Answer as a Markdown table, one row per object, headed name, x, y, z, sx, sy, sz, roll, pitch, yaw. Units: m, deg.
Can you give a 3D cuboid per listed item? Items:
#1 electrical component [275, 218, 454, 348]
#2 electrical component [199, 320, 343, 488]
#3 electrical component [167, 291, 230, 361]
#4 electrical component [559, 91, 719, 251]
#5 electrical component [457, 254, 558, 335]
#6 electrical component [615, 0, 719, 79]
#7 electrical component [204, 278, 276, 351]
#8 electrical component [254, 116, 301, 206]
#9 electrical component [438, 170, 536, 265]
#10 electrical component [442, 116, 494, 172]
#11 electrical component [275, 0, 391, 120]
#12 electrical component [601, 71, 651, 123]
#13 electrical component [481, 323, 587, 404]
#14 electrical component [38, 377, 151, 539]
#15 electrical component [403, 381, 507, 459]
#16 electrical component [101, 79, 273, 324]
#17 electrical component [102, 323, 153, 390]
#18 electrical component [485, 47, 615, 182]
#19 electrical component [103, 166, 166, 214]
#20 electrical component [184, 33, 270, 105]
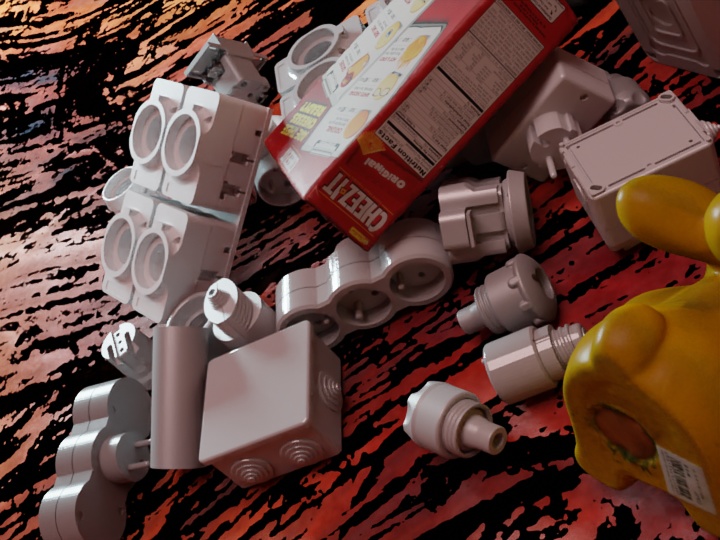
| name | x | y | z | sx | sy | sz | roll | pitch | yaw |
| --- | --- | --- | --- | --- | --- | --- | --- | --- | --- |
| electrical component | 0.000 | 0.000 | 0.782 | 0.138 | 0.052 | 0.073 | -25 | 42 | 19 |
| electrical component | -0.059 | 0.095 | 0.747 | 0.100 | 0.048 | 0.099 | -23 | 42 | 21 |
| electrical component | -0.117 | 0.050 | 0.837 | 0.055 | 0.047 | 0.055 | -22 | 43 | 22 |
| electrical component | 0.187 | -0.063 | 0.687 | 0.096 | 0.061 | 0.061 | -26 | 41 | 7 |
| electrical component | 0.093 | 0.022 | 0.695 | 0.062 | 0.048 | 0.048 | -29 | 40 | 26 |
| electrical component | 0.221 | -0.193 | 0.731 | 0.057 | 0.113 | 0.078 | -50 | 40 | -6 |
| electrical component | -0.085 | 0.039 | 0.794 | 0.043 | 0.081 | 0.043 | -22 | 43 | 22 |
| electrical component | -0.080 | -0.106 | 0.923 | 0.043 | 0.079 | 0.077 | -29 | 41 | 13 |
| electrical component | 0.088 | -0.037 | 0.734 | 0.057 | 0.058 | 0.078 | -8 | 13 | 13 |
| electrical component | 0.080 | -0.100 | 0.815 | 0.055 | 0.045 | 0.045 | -8 | 50 | 34 |
| electrical component | 0.019 | -0.182 | 0.928 | 0.186 | 0.060 | 0.105 | -29 | 41 | 15 |
| electrical component | 0.182 | -0.122 | 0.760 | 0.035 | 0.035 | 0.061 | -32 | 38 | 12 |
| electrical component | 0.112 | 0.052 | 0.653 | 0.078 | 0.040 | 0.040 | -24 | 42 | 20 |
| electrical component | -0.183 | 0.142 | 0.802 | 0.074 | 0.052 | 0.138 | -16 | 46 | 28 |
| electrical component | 0.060 | 0.094 | 0.654 | 0.062 | 0.043 | 0.043 | 16 | 66 | 45 |
| electrical component | -0.148 | -0.056 | 0.884 | 0.105 | 0.060 | 0.186 | 22 | 98 | 48 |
| electrical component | -0.181 | 0.070 | 0.871 | 0.040 | 0.046 | 0.040 | -22 | 43 | 22 |
| electrical component | 0.133 | -0.095 | 0.740 | 0.083 | 0.047 | 0.075 | -51 | 30 | 37 |
| electrical component | -0.207 | -0.064 | 1.007 | 0.066 | 0.055 | 0.048 | -4 | 52 | 37 |
| electrical component | -0.123 | -0.189 | 1.041 | 0.042 | 0.081 | 0.063 | -47 | 62 | 29 |
